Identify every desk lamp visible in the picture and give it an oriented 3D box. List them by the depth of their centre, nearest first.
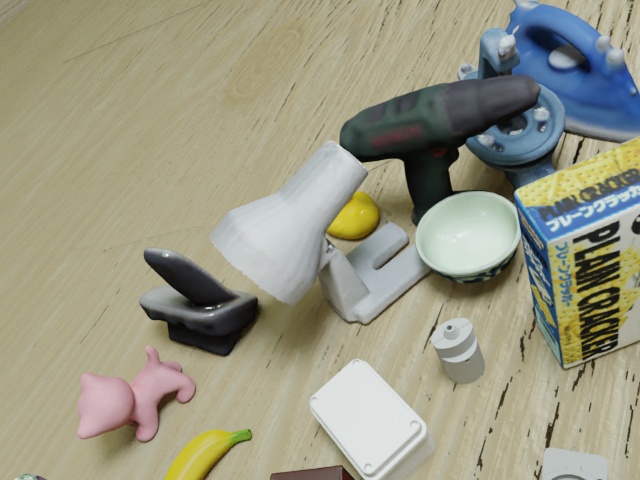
[{"bbox_3d":[0.006,0.002,0.657,0.203,0.214,0.117,-39,45,-8],"label":"desk lamp"}]

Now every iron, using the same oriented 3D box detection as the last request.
[{"bbox_3d":[0.332,-0.236,0.751,0.118,0.142,0.257,-34,45,-4],"label":"iron"}]

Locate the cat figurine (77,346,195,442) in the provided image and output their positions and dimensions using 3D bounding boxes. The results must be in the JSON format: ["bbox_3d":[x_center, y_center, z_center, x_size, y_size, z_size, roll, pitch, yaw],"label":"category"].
[{"bbox_3d":[-0.232,0.184,0.687,0.067,0.118,0.128,27,67,40],"label":"cat figurine"}]

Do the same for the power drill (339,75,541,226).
[{"bbox_3d":[0.146,-0.095,0.674,0.228,0.209,0.075,-1,52,27],"label":"power drill"}]

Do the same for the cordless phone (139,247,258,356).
[{"bbox_3d":[-0.177,0.057,0.722,0.147,0.186,0.094,4,54,29],"label":"cordless phone"}]

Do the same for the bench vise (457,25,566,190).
[{"bbox_3d":[0.206,-0.172,0.703,0.121,0.220,0.206,-37,45,-7],"label":"bench vise"}]

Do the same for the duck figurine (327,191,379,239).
[{"bbox_3d":[0.029,-0.055,0.786,0.077,0.086,0.104,-44,46,-13],"label":"duck figurine"}]
